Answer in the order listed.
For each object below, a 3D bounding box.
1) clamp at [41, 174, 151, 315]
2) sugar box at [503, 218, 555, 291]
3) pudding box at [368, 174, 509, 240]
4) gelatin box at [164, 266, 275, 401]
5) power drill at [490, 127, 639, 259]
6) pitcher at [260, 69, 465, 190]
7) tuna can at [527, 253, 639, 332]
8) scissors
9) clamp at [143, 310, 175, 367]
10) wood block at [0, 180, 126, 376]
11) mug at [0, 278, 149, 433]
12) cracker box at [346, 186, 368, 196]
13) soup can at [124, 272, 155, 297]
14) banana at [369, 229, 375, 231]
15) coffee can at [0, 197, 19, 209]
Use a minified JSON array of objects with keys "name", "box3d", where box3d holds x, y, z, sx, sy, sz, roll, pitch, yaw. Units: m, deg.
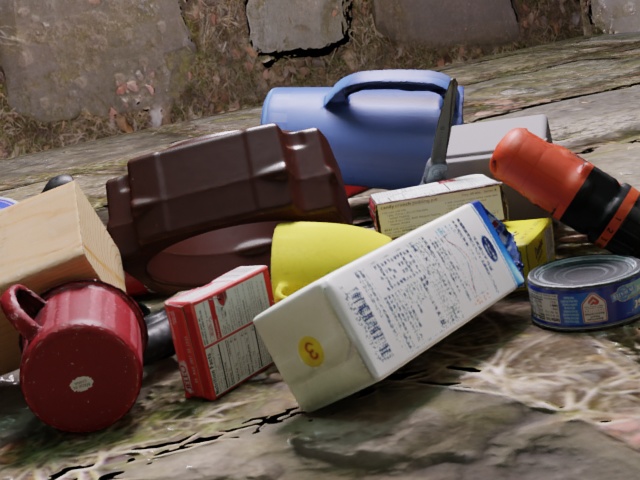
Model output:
[{"name":"clamp","box3d":[-0.268,0.042,0.916,0.210,0.164,0.036,-21,32,-9]},{"name":"sugar box","box3d":[0.106,0.017,0.918,0.176,0.048,0.093,-3,13,25]},{"name":"pudding box","box3d":[0.101,-0.028,0.936,0.113,0.039,0.090,-11,8,2]},{"name":"gelatin box","box3d":[-0.068,0.066,0.774,0.030,0.073,0.089,-2,16,38]},{"name":"power drill","box3d":[0.229,-0.030,0.882,0.184,0.057,0.187,34,9,8]},{"name":"pitcher","box3d":[0.054,-0.131,1.275,0.243,0.149,0.145,4,9,7]},{"name":"tuna can","box3d":[0.195,0.037,0.780,0.086,0.034,0.086,-10,12,2]},{"name":"scissors","box3d":[0.123,-0.058,0.988,0.096,0.202,0.016,9,39,-20]},{"name":"clamp","box3d":[-0.118,0.072,0.843,0.171,0.039,0.120,-29,4,-41]},{"name":"wood block","box3d":[-0.263,0.048,0.826,0.206,0.091,0.090,-21,45,1]},{"name":"mug","box3d":[-0.173,0.075,0.741,0.093,0.117,0.081,-43,18,3]},{"name":"cracker box","box3d":[-0.029,-0.099,1.493,0.214,0.072,0.163,1,17,39]},{"name":"soup can","box3d":[-0.196,0.024,1.080,0.102,0.068,0.068,-8,12,11]},{"name":"banana","box3d":[-0.021,0.007,1.085,0.198,0.037,0.069,-1,17,36]},{"name":"coffee can","box3d":[-0.387,0.017,1.186,0.103,0.103,0.140,-6,13,19]}]
